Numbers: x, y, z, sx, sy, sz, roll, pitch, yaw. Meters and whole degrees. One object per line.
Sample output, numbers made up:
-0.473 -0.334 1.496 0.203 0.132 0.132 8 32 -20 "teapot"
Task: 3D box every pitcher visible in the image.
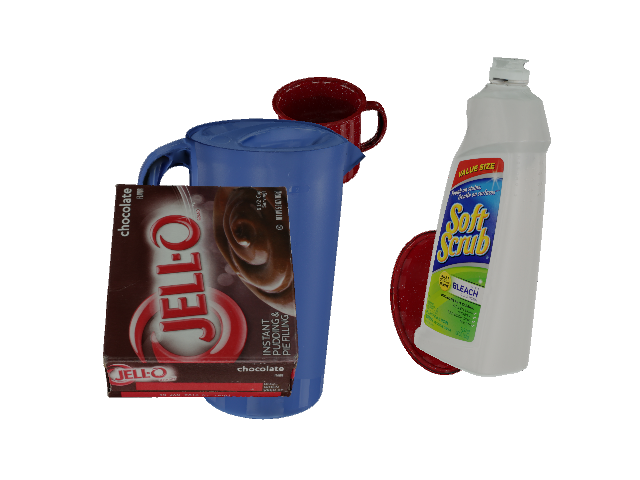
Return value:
-0.058 0.022 0.900 0.149 0.243 0.144 11 19 26 "pitcher"

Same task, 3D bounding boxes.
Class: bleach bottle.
0.136 -0.022 0.871 0.067 0.251 0.103 -5 16 -33 "bleach bottle"

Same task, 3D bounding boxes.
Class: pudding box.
-0.060 0.023 0.532 0.090 0.113 0.039 1 -42 -8 "pudding box"

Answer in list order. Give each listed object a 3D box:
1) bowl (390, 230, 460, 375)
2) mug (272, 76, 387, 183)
0.151 0.065 1.166 0.161 0.162 0.055 0 -8 -42 "bowl"
0.011 -0.109 1.075 0.117 0.081 0.093 -13 40 -14 "mug"
